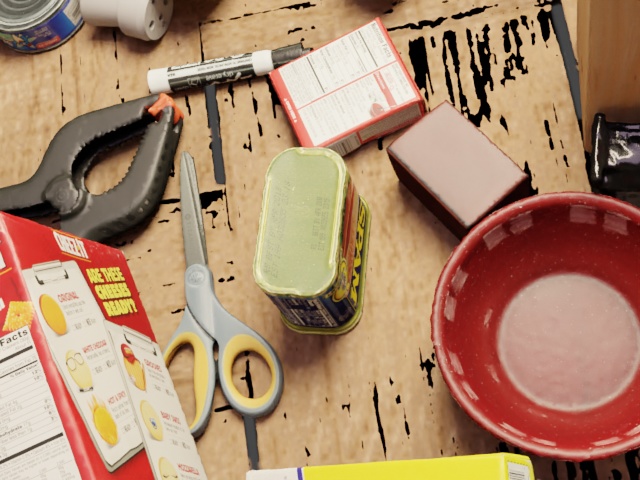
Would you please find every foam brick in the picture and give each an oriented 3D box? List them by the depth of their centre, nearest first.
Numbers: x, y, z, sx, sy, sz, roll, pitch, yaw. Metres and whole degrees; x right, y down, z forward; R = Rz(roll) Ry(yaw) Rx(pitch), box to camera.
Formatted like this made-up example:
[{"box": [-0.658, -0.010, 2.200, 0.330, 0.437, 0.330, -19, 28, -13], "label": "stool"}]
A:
[{"box": [0.090, -0.041, 0.689, 0.051, 0.053, 0.078, -42, 69, -3], "label": "foam brick"}]

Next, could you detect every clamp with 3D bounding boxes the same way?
[{"box": [-0.171, -0.015, 0.749, 0.210, 0.036, 0.165, -38, 72, -1], "label": "clamp"}]

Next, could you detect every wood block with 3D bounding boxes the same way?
[{"box": [0.196, -0.134, 0.613, 0.090, 0.206, 0.091, -3, 71, 12], "label": "wood block"}]

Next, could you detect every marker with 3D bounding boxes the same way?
[{"box": [-0.065, -0.124, 0.770, 0.121, 0.020, 0.020, -9, 70, 10], "label": "marker"}]

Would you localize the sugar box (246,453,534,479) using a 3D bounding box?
[{"box": [0.035, 0.172, 0.599, 0.177, 0.048, 0.093, -12, 67, 32], "label": "sugar box"}]

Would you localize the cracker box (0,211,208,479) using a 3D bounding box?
[{"box": [-0.138, 0.104, 0.615, 0.072, 0.164, 0.214, -26, 77, 8], "label": "cracker box"}]

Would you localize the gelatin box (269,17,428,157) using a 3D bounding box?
[{"box": [0.019, -0.101, 0.738, 0.089, 0.030, 0.073, -26, 66, 3], "label": "gelatin box"}]

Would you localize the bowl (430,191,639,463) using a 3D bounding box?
[{"box": [0.150, 0.055, 0.641, 0.162, 0.055, 0.162, -4, 71, 12], "label": "bowl"}]

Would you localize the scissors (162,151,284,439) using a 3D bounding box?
[{"box": [-0.064, 0.035, 0.718, 0.096, 0.016, 0.201, 4, 73, 13], "label": "scissors"}]

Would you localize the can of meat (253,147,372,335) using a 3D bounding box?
[{"box": [-0.004, 0.001, 0.680, 0.057, 0.084, 0.102, 2, 71, 13], "label": "can of meat"}]

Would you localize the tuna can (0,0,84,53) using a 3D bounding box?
[{"box": [-0.222, -0.189, 0.821, 0.086, 0.033, 0.086, -4, 70, 12], "label": "tuna can"}]
